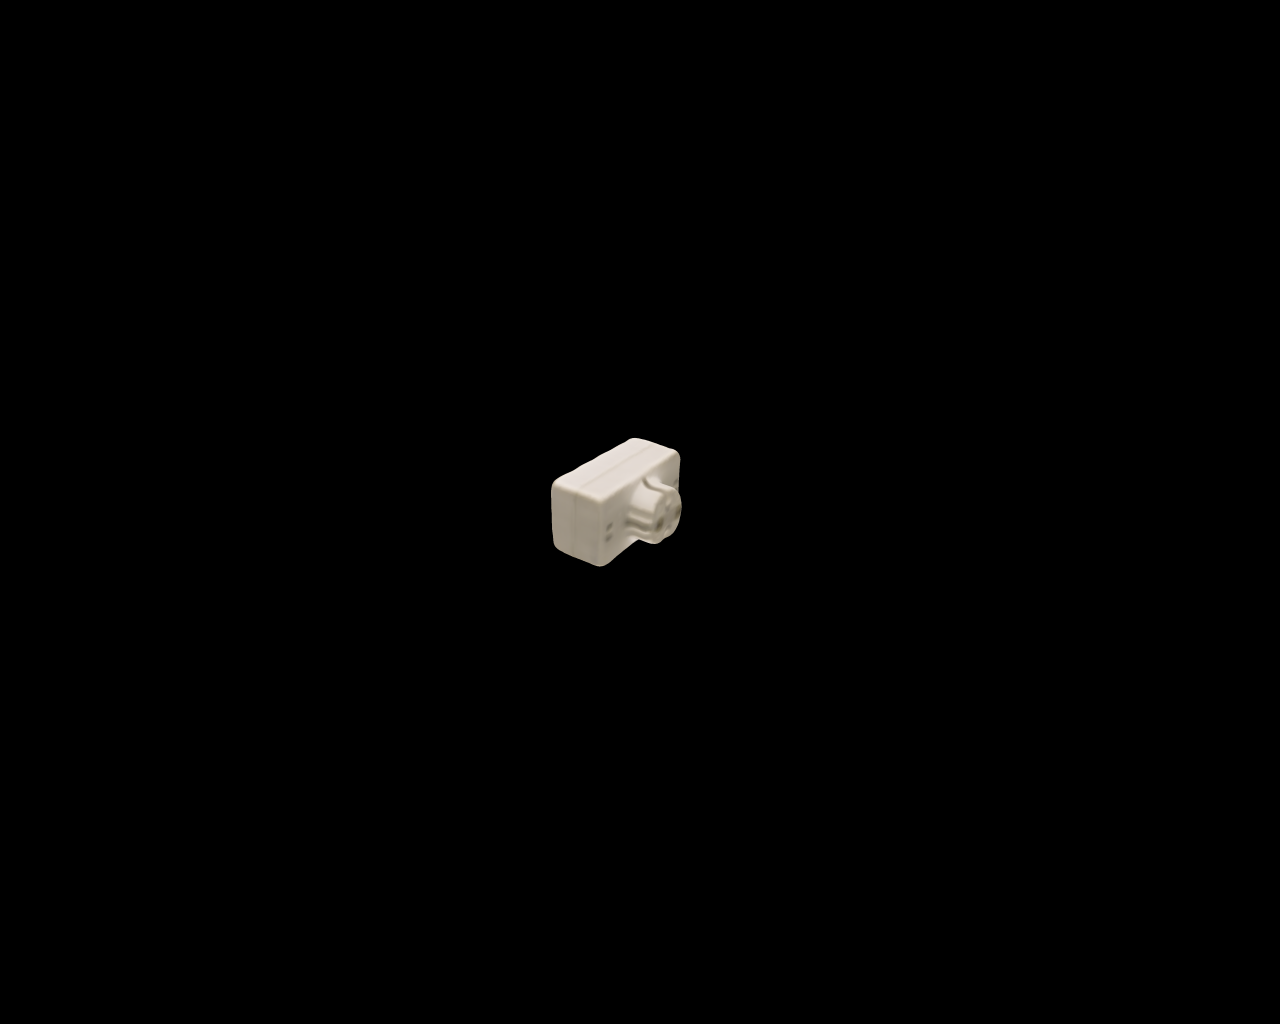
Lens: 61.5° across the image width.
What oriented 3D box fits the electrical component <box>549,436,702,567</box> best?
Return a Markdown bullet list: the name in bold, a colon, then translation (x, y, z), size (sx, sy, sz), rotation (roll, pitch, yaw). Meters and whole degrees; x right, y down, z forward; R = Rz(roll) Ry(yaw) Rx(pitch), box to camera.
- **electrical component**: translation (0.001, -0.003, 0.650), size (0.076, 0.047, 0.083), rotation (20, 35, 31)
